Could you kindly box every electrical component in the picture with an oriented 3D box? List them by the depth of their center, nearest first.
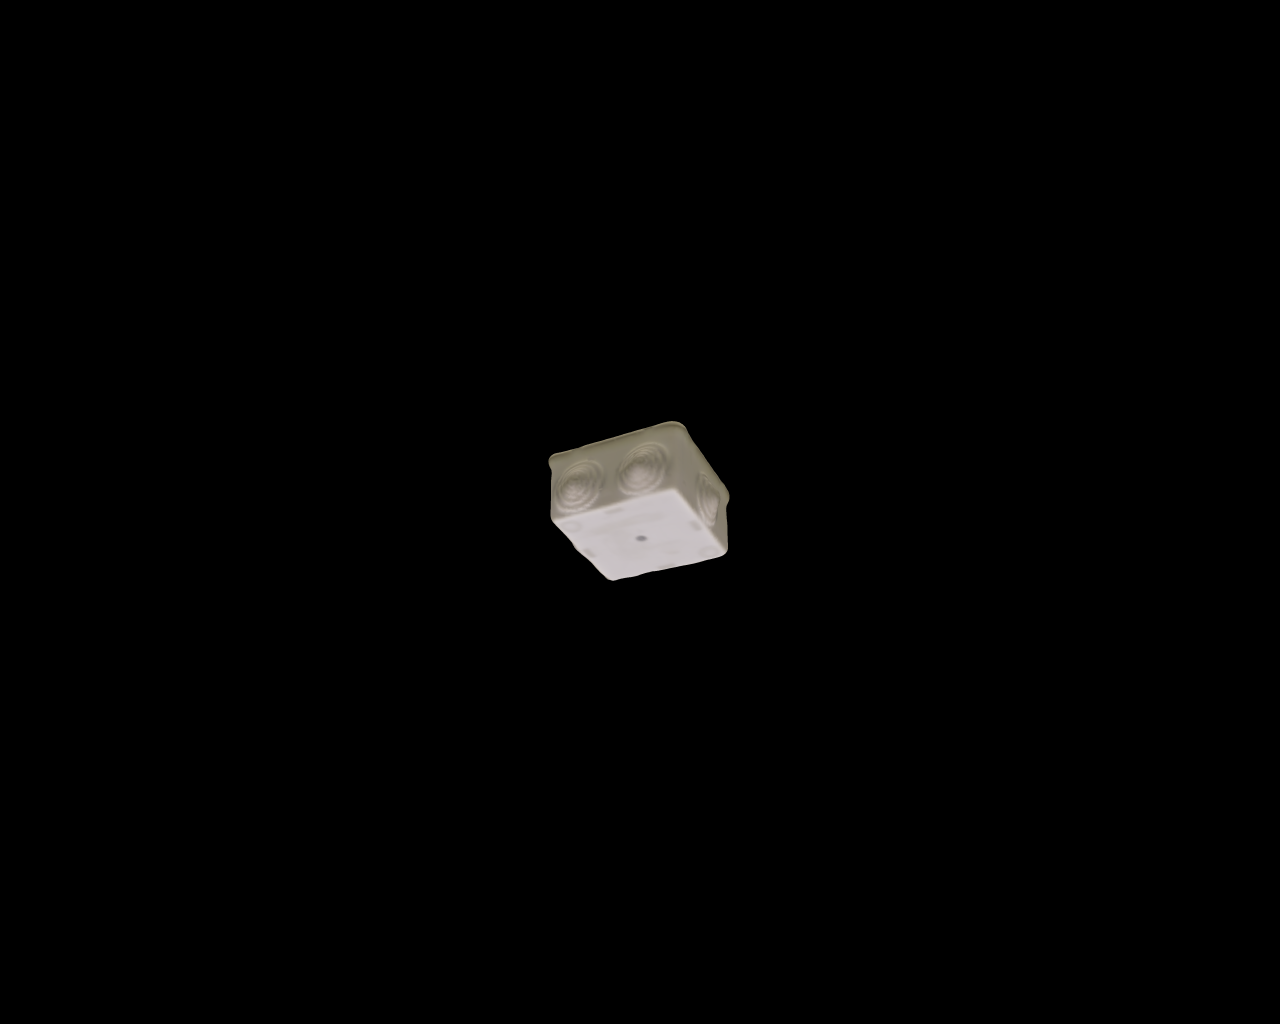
[{"bbox_3d":[0.001,-0.003,0.650,0.100,0.048,0.099,-14,-36,20],"label":"electrical component"}]
